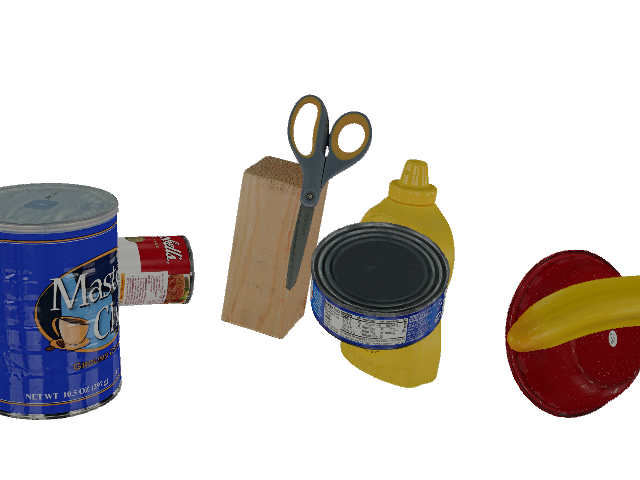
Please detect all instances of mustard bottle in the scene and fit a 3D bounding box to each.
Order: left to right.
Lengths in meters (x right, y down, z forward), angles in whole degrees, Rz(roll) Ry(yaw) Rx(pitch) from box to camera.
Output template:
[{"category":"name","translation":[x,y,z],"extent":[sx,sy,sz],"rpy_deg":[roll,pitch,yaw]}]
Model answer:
[{"category":"mustard bottle","translation":[0.070,0.024,0.927],"extent":[0.058,0.192,0.096],"rpy_deg":[-7,22,-41]}]

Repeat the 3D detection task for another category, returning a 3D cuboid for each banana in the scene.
[{"category":"banana","translation":[0.229,0.054,0.774],"extent":[0.197,0.037,0.069],"rpy_deg":[2,35,-3]}]

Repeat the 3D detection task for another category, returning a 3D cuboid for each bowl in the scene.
[{"category":"bowl","translation":[0.254,0.089,1.000],"extent":[0.161,0.162,0.055],"rpy_deg":[0,0,-27]}]

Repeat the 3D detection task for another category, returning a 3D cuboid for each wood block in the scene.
[{"category":"wood block","translation":[-0.059,0.007,1.377],"extent":[0.090,0.206,0.090],"rpy_deg":[16,22,13]}]

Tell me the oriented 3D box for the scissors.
[{"category":"scissors","translation":[0.008,-0.052,1.085],"extent":[0.096,0.202,0.016],"rpy_deg":[-3,-11,-1]}]

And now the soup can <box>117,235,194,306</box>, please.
[{"category":"soup can","translation":[-0.180,0.030,1.026],"extent":[0.102,0.068,0.069],"rpy_deg":[-2,1,-24]}]

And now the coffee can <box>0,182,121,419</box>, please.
[{"category":"coffee can","translation":[-0.193,0.040,0.750],"extent":[0.103,0.140,0.103],"rpy_deg":[2,18,-1]}]

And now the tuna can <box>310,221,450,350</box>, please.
[{"category":"tuna can","translation":[0.036,0.028,0.664],"extent":[0.086,0.034,0.086],"rpy_deg":[1,40,-1]}]
